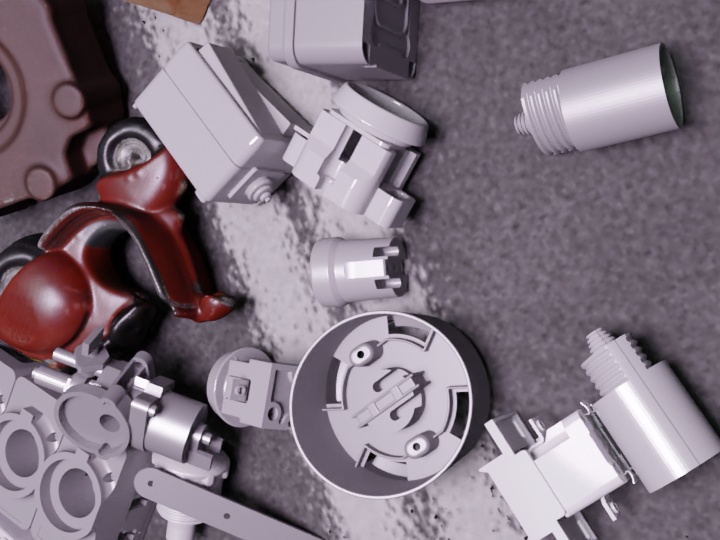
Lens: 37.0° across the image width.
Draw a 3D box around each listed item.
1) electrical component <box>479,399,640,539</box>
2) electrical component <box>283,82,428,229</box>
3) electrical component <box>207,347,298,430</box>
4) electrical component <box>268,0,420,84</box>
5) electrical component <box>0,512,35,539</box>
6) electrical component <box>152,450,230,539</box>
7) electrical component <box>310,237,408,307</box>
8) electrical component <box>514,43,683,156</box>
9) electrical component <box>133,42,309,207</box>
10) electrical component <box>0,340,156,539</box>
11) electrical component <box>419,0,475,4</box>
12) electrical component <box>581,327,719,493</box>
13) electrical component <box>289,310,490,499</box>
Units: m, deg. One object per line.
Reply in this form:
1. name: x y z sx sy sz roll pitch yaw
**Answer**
1. electrical component: 0.105 0.104 0.557 0.064 0.042 0.081 -38 75 19
2. electrical component: 0.002 -0.068 0.599 0.078 0.058 0.057 35 109 21
3. electrical component: -0.057 0.071 0.632 0.055 0.066 0.048 6 85 44
4. electrical component: -0.007 -0.163 0.591 0.057 0.078 0.113 4 93 25
5. electrical component: -0.245 0.184 0.729 0.096 0.061 0.061 31 104 24
6. electrical component: -0.108 0.139 0.668 0.048 0.048 0.062 17 105 27
7. electrical component: 0.000 0.000 0.612 0.046 0.040 0.040 -5 89 22
8. electrical component: 0.118 -0.083 0.546 0.081 0.043 0.043 -12 85 27
9. electrical component: -0.074 -0.083 0.636 0.061 0.062 0.096 -44 72 21
10. electrical component: -0.206 0.117 0.708 0.150 0.062 0.089 28 103 25
11. electrical component: 0.055 -0.193 0.567 0.062 0.061 0.096 3 92 28
12. electrical component: 0.140 0.065 0.536 0.043 0.043 0.081 -38 74 23
13. electrical component: 0.019 0.071 0.588 0.099 0.064 0.099 1 91 28
